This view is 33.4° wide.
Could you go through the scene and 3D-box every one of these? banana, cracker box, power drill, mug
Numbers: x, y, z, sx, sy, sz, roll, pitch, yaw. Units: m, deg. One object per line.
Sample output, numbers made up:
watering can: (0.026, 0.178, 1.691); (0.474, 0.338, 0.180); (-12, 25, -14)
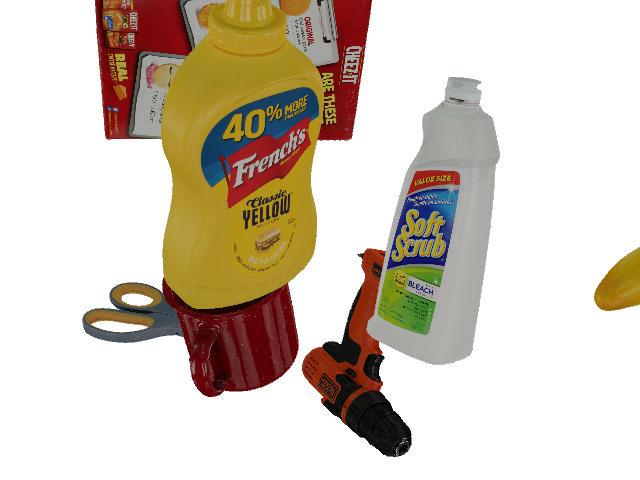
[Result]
banana: (0.282, 0.016, 0.738); (0.198, 0.037, 0.069); (-3, 34, 0)
cracker box: (-0.074, -0.163, 0.878); (0.213, 0.072, 0.164); (-1, -42, -8)
power drill: (0.065, 0.117, 1.157); (0.057, 0.188, 0.185); (13, 17, -40)
mug: (-0.064, 0.062, 0.765); (0.093, 0.081, 0.117); (3, 39, 16)

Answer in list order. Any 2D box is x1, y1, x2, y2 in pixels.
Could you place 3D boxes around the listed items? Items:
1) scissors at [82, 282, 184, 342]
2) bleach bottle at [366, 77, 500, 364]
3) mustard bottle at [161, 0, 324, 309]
scissors: (-0.127, 0.074, 1.037); (0.201, 0.016, 0.096); (2, 32, -4)
bleach bottle: (0.105, -0.021, 0.958); (0.067, 0.251, 0.103); (-10, 23, -42)
mustard bottle: (-0.042, -0.056, 0.595); (0.096, 0.192, 0.058); (-22, 44, -31)
